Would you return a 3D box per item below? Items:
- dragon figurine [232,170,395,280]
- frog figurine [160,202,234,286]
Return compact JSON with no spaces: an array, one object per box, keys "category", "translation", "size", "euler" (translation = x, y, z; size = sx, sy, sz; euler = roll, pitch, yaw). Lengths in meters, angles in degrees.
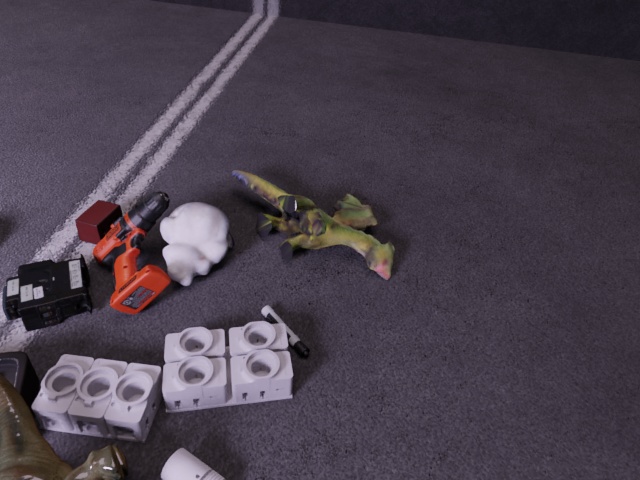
[{"category":"dragon figurine","translation":[0.003,-0.055,1.097],"size":[0.244,0.120,0.417],"euler":[-6,40,-39]},{"category":"frog figurine","translation":[-0.242,0.003,0.965],"size":[0.137,0.120,0.162],"euler":[32,31,2]}]
